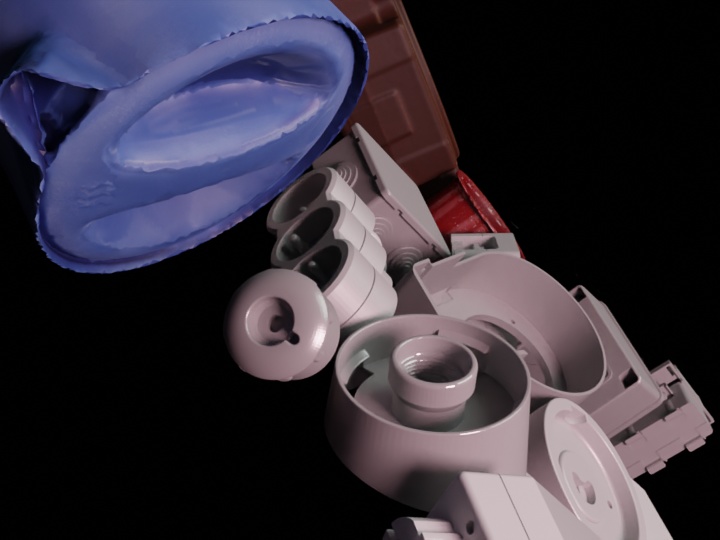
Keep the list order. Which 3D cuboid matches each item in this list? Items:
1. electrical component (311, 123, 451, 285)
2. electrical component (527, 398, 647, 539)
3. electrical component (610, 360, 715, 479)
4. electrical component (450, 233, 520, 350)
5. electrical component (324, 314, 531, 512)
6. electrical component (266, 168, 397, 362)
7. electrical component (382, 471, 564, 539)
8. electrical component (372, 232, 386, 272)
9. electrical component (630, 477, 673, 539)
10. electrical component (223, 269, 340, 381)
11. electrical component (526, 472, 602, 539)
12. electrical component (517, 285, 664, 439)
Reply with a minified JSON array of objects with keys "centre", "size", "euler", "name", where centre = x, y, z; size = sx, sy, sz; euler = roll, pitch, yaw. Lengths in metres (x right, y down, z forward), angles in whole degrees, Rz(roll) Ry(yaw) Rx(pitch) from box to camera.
[{"centre":[0.013,-0.046,0.796],"size":[0.100,0.048,0.099],"euler":[42,18,-42],"name":"electrical component"},{"centre":[0.120,0.140,0.659],"size":[0.108,0.060,0.108],"euler":[40,31,-31],"name":"electrical component"},{"centre":[0.252,0.148,0.976],"size":[0.078,0.121,0.063],"euler":[49,17,-20],"name":"electrical component"},{"centre":[0.097,0.021,0.808],"size":[0.050,0.056,0.089],"euler":[-89,178,-68],"name":"electrical component"},{"centre":[0.033,0.067,0.503],"size":[0.099,0.099,0.064],"euler":[-105,-163,-56],"name":"electrical component"},{"centre":[-0.007,0.004,0.591],"size":[0.073,0.052,0.138],"euler":[47,15,-27],"name":"electrical component"},{"centre":[0.033,0.119,0.434],"size":[0.077,0.065,0.047],"euler":[10,37,-29],"name":"electrical component"},{"centre":[0.000,0.000,0.667],"size":[0.035,0.035,0.061],"euler":[44,19,-36],"name":"electrical component"},{"centre":[0.187,0.219,0.706],"size":[0.105,0.060,0.186],"euler":[41,19,-45],"name":"electrical component"},{"centre":[-0.029,0.028,0.479],"size":[0.048,0.048,0.062],"euler":[59,8,19],"name":"electrical component"},{"centre":[0.095,0.168,0.525],"size":[0.109,0.056,0.108],"euler":[43,17,-38],"name":"electrical component"},{"centre":[0.172,0.088,0.880],"size":[0.056,0.109,0.108],"euler":[36,22,-46],"name":"electrical component"}]
